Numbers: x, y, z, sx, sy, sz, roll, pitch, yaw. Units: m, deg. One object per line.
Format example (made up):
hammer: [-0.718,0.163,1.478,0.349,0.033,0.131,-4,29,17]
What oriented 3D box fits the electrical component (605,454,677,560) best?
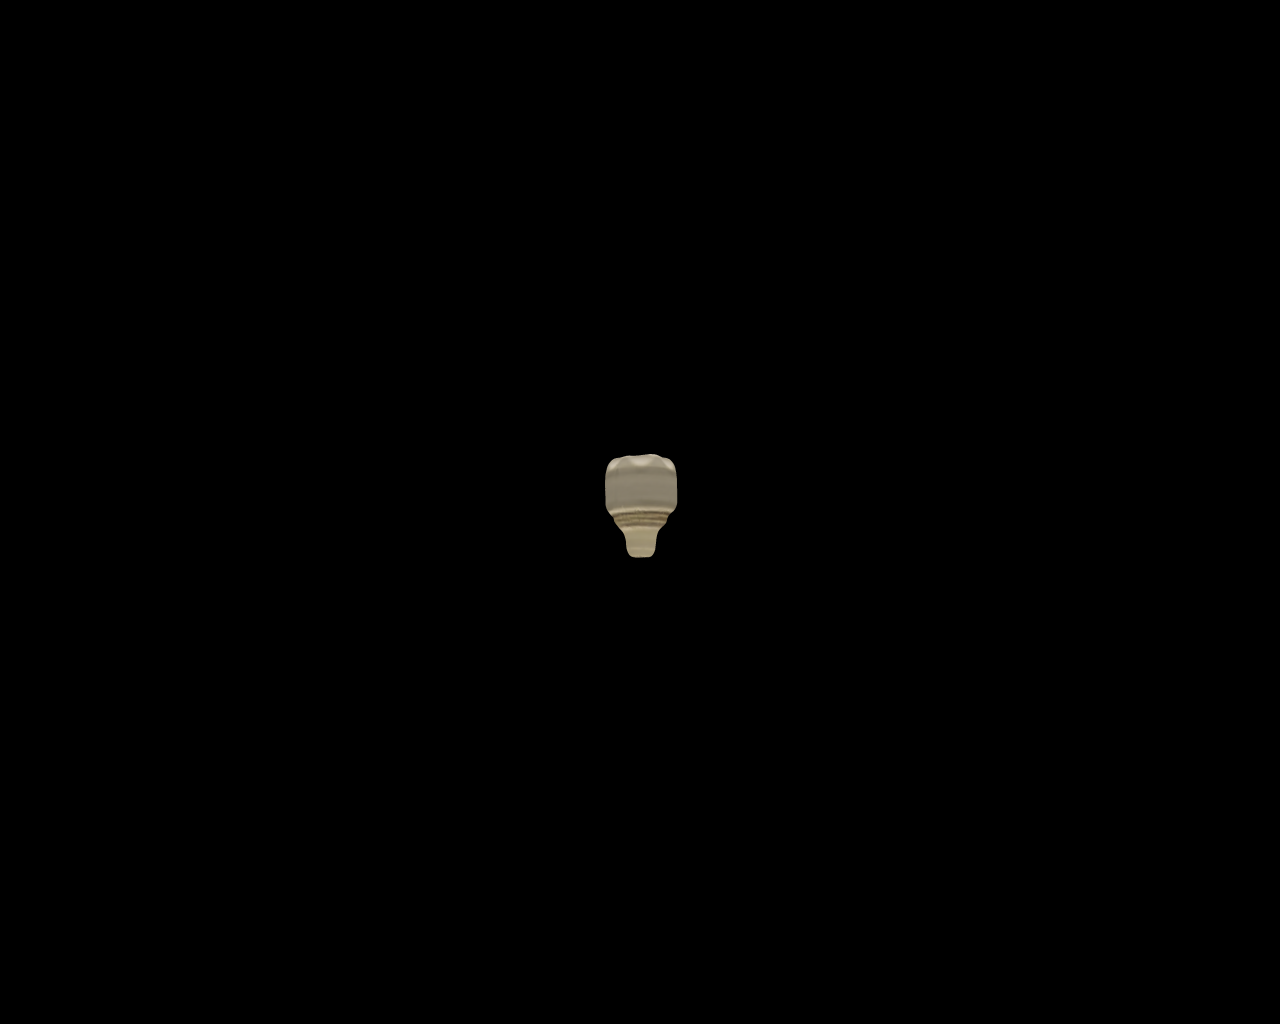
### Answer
electrical component: [0.001,-0.003,0.650,0.043,0.062,0.043,0,-7,0]
